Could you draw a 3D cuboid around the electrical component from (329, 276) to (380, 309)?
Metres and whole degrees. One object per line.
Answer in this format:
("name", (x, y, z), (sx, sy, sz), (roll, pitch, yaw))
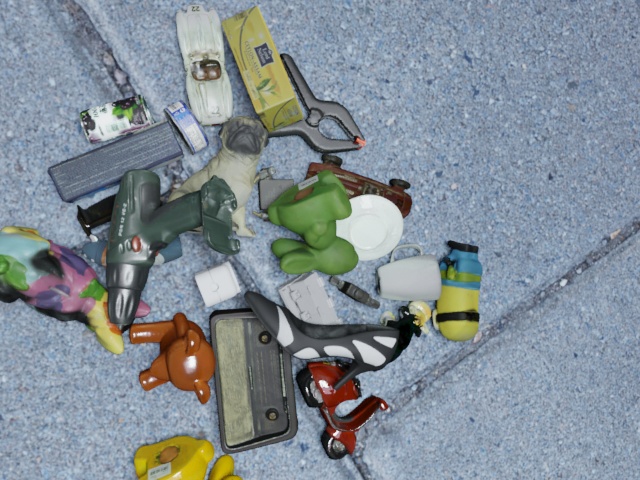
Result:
("electrical component", (0.060, 0.092, 0.952), (0.094, 0.063, 0.021), (33, 84, -10))

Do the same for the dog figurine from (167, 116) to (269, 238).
("dog figurine", (-0.175, -0.106, 0.877), (0.172, 0.121, 0.190), (4, 83, 4))

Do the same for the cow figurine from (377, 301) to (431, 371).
("cow figurine", (0.136, 0.165, 0.953), (0.167, 0.098, 0.068), (-39, 92, -10))

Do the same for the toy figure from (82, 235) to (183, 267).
("toy figure", (-0.304, 0.016, 0.871), (0.154, 0.058, 0.064), (-8, 112, -15))

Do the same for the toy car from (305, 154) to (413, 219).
("toy car", (0.073, -0.088, 0.961), (0.202, 0.053, 0.089), (19, 90, -13))

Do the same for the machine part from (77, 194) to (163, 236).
("machine part", (-0.323, -0.053, 0.867), (0.139, 0.039, 0.084), (-21, 50, -3))

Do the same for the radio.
("radio", (-0.113, 0.229, 0.909), (0.131, 0.073, 0.229), (-6, 92, -13))

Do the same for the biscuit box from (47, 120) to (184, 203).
("biscuit box", (-0.326, -0.125, 0.867), (0.203, 0.059, 0.062), (-25, 97, -12))

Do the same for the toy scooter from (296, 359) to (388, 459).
("toy scooter", (0.045, 0.282, 0.945), (0.135, 0.075, 0.183), (-23, 99, -11))

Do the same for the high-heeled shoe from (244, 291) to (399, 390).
("high-heeled shoe", (0.009, 0.130, 0.855), (0.145, 0.086, 0.248), (-46, 102, -4))

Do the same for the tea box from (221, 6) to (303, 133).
("tea box", (-0.092, -0.274, 0.875), (0.068, 0.098, 0.169), (-23, 82, 4))

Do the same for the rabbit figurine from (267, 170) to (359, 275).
("rabbit figurine", (-0.002, -0.003, 0.888), (0.159, 0.121, 0.170), (-29, 115, -2))

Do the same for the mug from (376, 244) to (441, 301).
("mug", (0.154, 0.060, 0.968), (0.107, 0.080, 0.109), (-7, 72, -5))

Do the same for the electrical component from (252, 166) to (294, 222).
("electrical component", (-0.080, -0.075, 0.929), (0.078, 0.045, 0.102), (3, 90, -11))

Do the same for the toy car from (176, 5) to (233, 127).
("toy car", (-0.192, -0.291, 0.897), (0.073, 0.056, 0.201), (-10, 93, -12))

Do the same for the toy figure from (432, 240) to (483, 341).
("toy figure", (0.254, 0.094, 0.982), (0.082, 0.089, 0.180), (10, 91, -8))

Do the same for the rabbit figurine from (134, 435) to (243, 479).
("rabbit figurine", (-0.212, 0.410, 0.885), (0.162, 0.122, 0.173), (-19, 108, -21))

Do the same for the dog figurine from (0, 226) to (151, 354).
("dog figurine", (-0.372, 0.081, 0.804), (0.219, 0.191, 0.108), (30, 78, 4))

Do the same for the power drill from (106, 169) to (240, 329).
("power drill", (-0.216, 0.002, 0.766), (0.207, 0.086, 0.232), (-13, 72, 29))

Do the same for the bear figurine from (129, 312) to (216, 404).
("bear figurine", (-0.227, 0.185, 0.822), (0.132, 0.196, 0.120), (-13, 96, -11))
